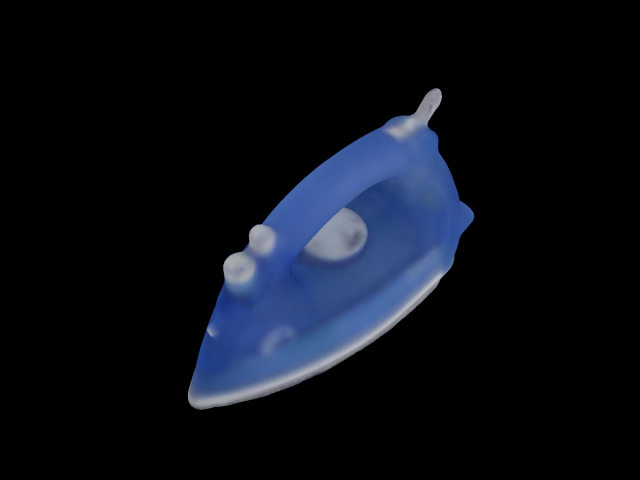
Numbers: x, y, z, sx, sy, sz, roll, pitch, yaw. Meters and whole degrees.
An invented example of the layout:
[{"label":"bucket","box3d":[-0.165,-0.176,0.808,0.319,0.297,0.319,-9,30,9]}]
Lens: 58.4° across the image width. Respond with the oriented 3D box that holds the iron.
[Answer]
[{"label":"iron","box3d":[0.004,0.001,0.400,0.118,0.141,0.259,36,58,27]}]
